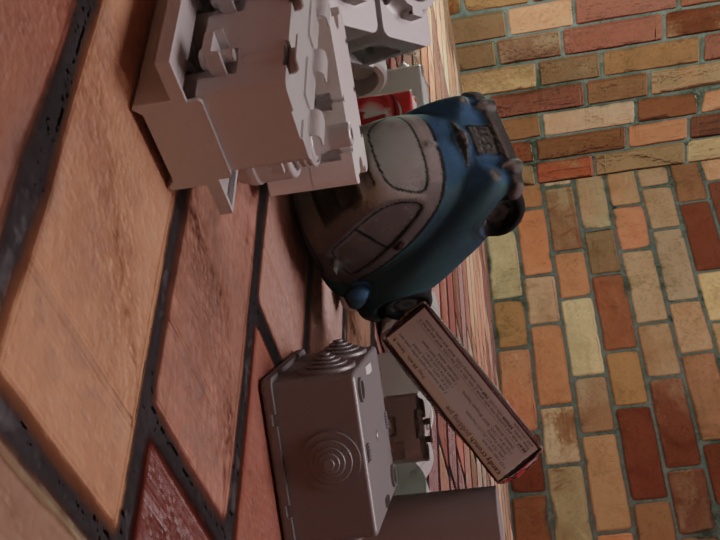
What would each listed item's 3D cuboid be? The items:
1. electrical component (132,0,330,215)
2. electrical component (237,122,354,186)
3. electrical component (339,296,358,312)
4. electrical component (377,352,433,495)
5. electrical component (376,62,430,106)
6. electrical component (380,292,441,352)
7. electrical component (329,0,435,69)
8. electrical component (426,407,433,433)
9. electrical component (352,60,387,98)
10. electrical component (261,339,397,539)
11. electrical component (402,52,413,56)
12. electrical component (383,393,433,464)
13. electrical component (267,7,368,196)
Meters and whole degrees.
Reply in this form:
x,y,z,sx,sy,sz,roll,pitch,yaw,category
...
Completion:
x,y,z,sx,sy,sz,roll,pitch,yaw,category
-0.049,-0.095,0.450,0.078,0.063,0.121,73,13,-47,electrical component
-0.034,-0.061,0.523,0.035,0.061,0.035,-8,90,-81,electrical component
0.000,0.000,0.756,0.040,0.040,0.046,-78,153,-64,electrical component
0.019,0.113,0.738,0.073,0.052,0.138,72,14,-47,electrical component
0.038,-0.154,1.041,0.062,0.061,0.096,37,46,-77,electrical component
0.045,0.045,0.951,0.047,0.055,0.055,-91,169,-53,electrical component
-0.015,-0.225,0.641,0.105,0.060,0.186,-2,83,-52,electrical component
0.031,0.090,0.853,0.077,0.044,0.079,63,22,-65,electrical component
-0.016,-0.190,0.767,0.138,0.052,0.073,66,19,-60,electrical component
-0.013,0.090,0.569,0.100,0.048,0.099,-35,117,-80,electrical component
0.004,-0.263,0.920,0.089,0.062,0.150,69,16,-55,electrical component
0.010,0.100,0.660,0.081,0.064,0.042,52,32,-73,electrical component
-0.033,-0.089,0.570,0.050,0.056,0.089,-66,147,-73,electrical component
